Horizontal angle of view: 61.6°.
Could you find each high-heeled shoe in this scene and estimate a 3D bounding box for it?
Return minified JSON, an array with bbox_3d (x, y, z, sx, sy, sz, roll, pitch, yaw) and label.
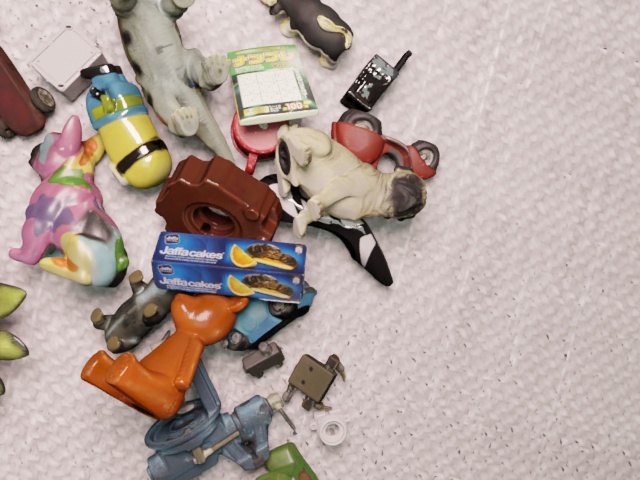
[{"bbox_3d":[-0.002,-0.002,0.827,0.145,0.086,0.248,-33,94,1],"label":"high-heeled shoe"}]

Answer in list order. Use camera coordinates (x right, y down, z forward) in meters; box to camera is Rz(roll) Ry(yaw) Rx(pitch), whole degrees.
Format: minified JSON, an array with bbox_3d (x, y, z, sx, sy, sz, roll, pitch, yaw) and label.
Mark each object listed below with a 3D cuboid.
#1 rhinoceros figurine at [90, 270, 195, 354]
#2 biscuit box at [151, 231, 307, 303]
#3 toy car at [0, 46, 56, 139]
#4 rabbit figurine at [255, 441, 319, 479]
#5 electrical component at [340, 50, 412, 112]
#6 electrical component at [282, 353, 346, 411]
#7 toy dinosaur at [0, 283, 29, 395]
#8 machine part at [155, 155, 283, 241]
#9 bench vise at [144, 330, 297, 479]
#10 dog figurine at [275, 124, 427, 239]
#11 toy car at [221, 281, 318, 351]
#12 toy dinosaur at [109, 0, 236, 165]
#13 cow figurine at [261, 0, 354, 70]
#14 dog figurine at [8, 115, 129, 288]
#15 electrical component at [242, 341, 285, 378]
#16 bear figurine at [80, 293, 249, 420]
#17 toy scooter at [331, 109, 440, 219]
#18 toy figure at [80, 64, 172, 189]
[{"bbox_3d":[-0.238,0.094,0.787,0.190,0.112,0.073,-40,66,-2],"label":"rhinoceros figurine"},{"bbox_3d":[-0.121,0.036,0.729,0.203,0.063,0.059,5,134,-4],"label":"biscuit box"},{"bbox_3d":[-0.462,-0.241,0.765,0.089,0.053,0.202,-31,98,13],"label":"toy car"},{"bbox_3d":[-0.077,0.426,0.846,0.170,0.121,0.159,-36,105,15],"label":"rabbit figurine"},{"bbox_3d":[0.087,-0.249,0.818,0.048,0.075,0.119,36,92,-9],"label":"electrical component"},{"bbox_3d":[-0.006,0.226,0.859,0.078,0.045,0.102,24,88,20],"label":"electrical component"},{"bbox_3d":[-0.496,0.091,0.725,0.199,0.105,0.470,4,102,17],"label":"toy dinosaur"},{"bbox_3d":[-0.145,-0.038,0.763,0.179,0.179,0.056,24,51,-8],"label":"machine part"},{"bbox_3d":[-0.173,0.247,0.804,0.224,0.129,0.240,-24,101,-7],"label":"bench vise"},{"bbox_3d":[0.045,-0.097,0.759,0.190,0.121,0.172,-14,88,-23],"label":"dog figurine"},{"bbox_3d":[-0.090,0.095,0.817,0.162,0.109,0.103,-36,75,8],"label":"toy car"},{"bbox_3d":[-0.218,-0.261,0.752,0.131,0.192,0.404,-21,113,-20],"label":"toy dinosaur"},{"bbox_3d":[-0.024,-0.330,0.789,0.167,0.098,0.068,37,95,-8],"label":"cow figurine"},{"bbox_3d":[-0.337,-0.057,0.759,0.192,0.108,0.219,15,88,17],"label":"dog figurine"},{"bbox_3d":[-0.089,0.184,0.826,0.063,0.094,0.021,-28,60,-5],"label":"electrical component"},{"bbox_3d":[-0.192,0.129,0.709,0.131,0.120,0.196,45,58,-30],"label":"bear figurine"},{"bbox_3d":[0.089,-0.111,0.830,0.184,0.075,0.135,22,91,-12],"label":"toy scooter"},{"bbox_3d":[-0.274,-0.158,0.760,0.082,0.089,0.180,-25,101,-48],"label":"toy figure"}]
